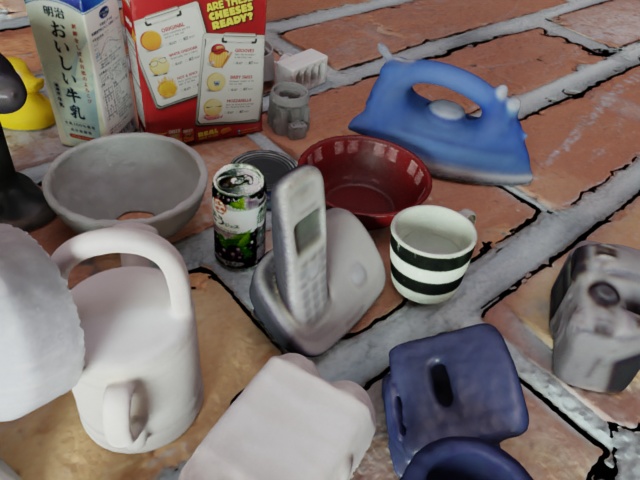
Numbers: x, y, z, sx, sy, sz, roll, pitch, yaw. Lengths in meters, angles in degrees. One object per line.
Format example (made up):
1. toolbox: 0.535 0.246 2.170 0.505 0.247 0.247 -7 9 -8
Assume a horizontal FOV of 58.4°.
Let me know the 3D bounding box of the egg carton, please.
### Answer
1. egg carton: -0.026 0.158 0.431 0.107 0.069 0.150 24 45 18

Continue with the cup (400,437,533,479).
1. cup: 0.080 0.195 0.386 0.118 0.095 0.091 4 42 -4

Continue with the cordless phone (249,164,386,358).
1. cordless phone: 0.005 0.002 0.520 0.094 0.185 0.148 28 46 22

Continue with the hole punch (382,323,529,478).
1. hole punch: 0.103 0.129 0.464 0.101 0.091 0.108 2 42 -6

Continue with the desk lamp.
1. desk lamp: -0.242 0.115 0.340 0.117 0.213 0.204 29 46 23

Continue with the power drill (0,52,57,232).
1. power drill: -0.336 -0.110 0.578 0.229 0.208 0.076 36 49 28

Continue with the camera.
1. camera: 0.303 0.070 0.550 0.136 0.101 0.143 16 43 9

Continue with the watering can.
1. watering can: -0.145 0.060 0.428 0.101 0.194 0.172 -19 48 -26

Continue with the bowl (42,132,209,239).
1. bowl: -0.204 -0.044 0.624 0.167 0.075 0.167 4 42 -3

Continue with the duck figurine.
1. duck figurine: -0.406 -0.201 0.760 0.104 0.086 0.077 15 43 9

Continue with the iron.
1. iron: 0.176 -0.169 0.765 0.258 0.141 0.119 18 43 12
